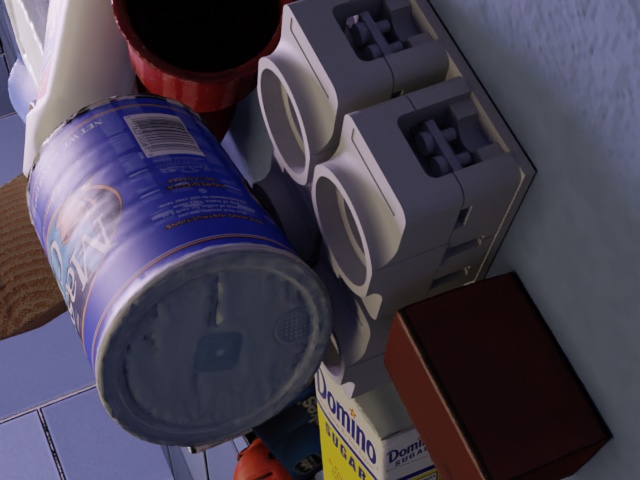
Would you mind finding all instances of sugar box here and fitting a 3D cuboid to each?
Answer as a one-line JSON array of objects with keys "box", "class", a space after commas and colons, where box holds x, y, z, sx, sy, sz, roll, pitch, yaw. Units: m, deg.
[{"box": [0.034, 0.134, 0.636, 0.093, 0.048, 0.176, -126, 21, -45], "class": "sugar box"}]

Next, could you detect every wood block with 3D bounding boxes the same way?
[{"box": [-0.224, 0.014, 0.837, 0.091, 0.090, 0.206, 56, 174, -2], "class": "wood block"}]

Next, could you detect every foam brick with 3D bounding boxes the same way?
[{"box": [0.066, 0.062, 0.424, 0.053, 0.051, 0.078, 99, 148, -62], "class": "foam brick"}]

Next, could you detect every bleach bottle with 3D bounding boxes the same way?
[{"box": [-0.136, -0.125, 0.645, 0.103, 0.068, 0.251, -142, 63, -62], "class": "bleach bottle"}]

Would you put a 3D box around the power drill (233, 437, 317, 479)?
[{"box": [-0.003, 0.232, 0.818, 0.188, 0.057, 0.184, 63, -175, 5], "class": "power drill"}]

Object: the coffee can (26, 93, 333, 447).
[{"box": [-0.069, 0.009, 0.489, 0.140, 0.102, 0.103, -127, 22, -47], "class": "coffee can"}]

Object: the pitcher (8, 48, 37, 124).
[{"box": [-0.158, -0.069, 0.917, 0.243, 0.149, 0.145, 56, 144, 33], "class": "pitcher"}]

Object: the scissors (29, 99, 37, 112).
[{"box": [-0.204, -0.079, 0.786, 0.202, 0.016, 0.096, 46, 151, 52], "class": "scissors"}]

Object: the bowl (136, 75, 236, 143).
[{"box": [-0.102, -0.121, 0.760, 0.162, 0.055, 0.162, 160, 90, -75], "class": "bowl"}]

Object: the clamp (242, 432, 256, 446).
[{"box": [-0.032, 0.224, 0.987, 0.120, 0.039, 0.171, -178, 69, -75], "class": "clamp"}]

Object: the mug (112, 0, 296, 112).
[{"box": [-0.065, -0.129, 0.575, 0.081, 0.093, 0.117, 132, 131, -78], "class": "mug"}]

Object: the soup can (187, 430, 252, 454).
[{"box": [-0.069, 0.125, 0.870, 0.069, 0.102, 0.068, 159, 90, -75], "class": "soup can"}]
